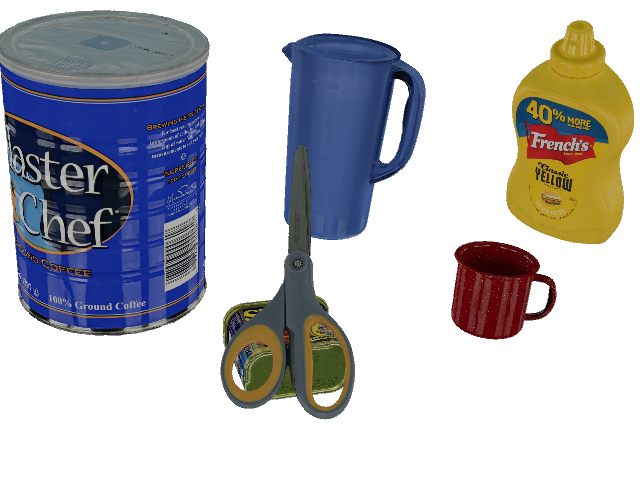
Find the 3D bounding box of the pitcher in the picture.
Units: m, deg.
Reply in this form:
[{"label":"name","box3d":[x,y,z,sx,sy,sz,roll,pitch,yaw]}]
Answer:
[{"label":"pitcher","box3d":[0.028,-0.126,1.324,0.144,0.243,0.149,-4,25,-22]}]

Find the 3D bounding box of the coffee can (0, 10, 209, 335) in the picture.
[{"label":"coffee can","box3d":[-0.110,-0.037,0.554,0.103,0.140,0.103,3,28,-2]}]

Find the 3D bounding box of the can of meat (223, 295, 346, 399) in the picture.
[{"label":"can of meat","box3d":[-0.030,0.098,0.967,0.102,0.057,0.084,-5,28,-15]}]

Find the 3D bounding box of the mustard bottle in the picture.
[{"label":"mustard bottle","box3d":[0.201,-0.089,0.856,0.096,0.191,0.058,25,50,30]}]

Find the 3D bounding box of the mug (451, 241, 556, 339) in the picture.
[{"label":"mug","box3d":[0.202,0.058,1.184,0.117,0.081,0.093,7,24,4]}]

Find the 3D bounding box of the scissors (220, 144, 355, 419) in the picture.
[{"label":"scissors","box3d":[-0.032,0.029,0.720,0.096,0.202,0.016,-15,-27,-2]}]
